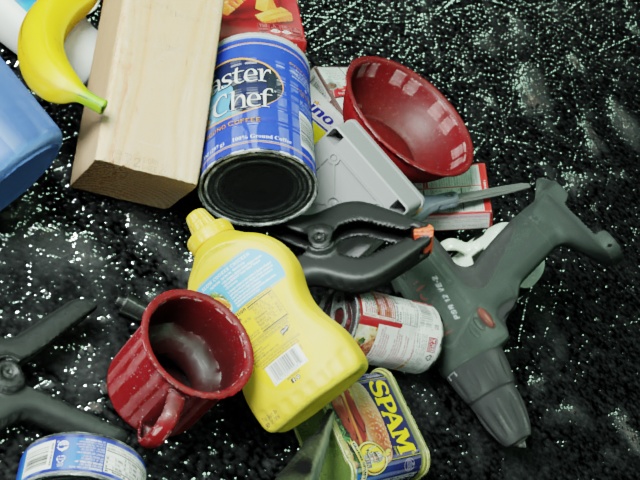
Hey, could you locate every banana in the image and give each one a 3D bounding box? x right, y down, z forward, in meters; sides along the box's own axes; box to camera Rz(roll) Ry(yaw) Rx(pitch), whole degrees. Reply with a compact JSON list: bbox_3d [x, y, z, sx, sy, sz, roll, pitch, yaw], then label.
[{"bbox_3d":[-0.216,-0.166,0.887,0.069,0.037,0.198,17,37,-26],"label":"banana"}]

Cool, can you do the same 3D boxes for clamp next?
[{"bbox_3d":[-0.006,0.001,0.950,0.210,0.036,0.164,-11,53,-5],"label":"clamp"},{"bbox_3d":[-0.221,0.091,0.757,0.171,0.039,0.120,10,49,-34],"label":"clamp"}]

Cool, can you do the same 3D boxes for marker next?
[{"bbox_3d":[-0.114,0.076,0.876,0.121,0.020,0.020,29,42,-17],"label":"marker"}]

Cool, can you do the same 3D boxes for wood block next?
[{"bbox_3d":[-0.145,-0.142,0.920,0.090,0.091,0.206,13,72,-23],"label":"wood block"}]

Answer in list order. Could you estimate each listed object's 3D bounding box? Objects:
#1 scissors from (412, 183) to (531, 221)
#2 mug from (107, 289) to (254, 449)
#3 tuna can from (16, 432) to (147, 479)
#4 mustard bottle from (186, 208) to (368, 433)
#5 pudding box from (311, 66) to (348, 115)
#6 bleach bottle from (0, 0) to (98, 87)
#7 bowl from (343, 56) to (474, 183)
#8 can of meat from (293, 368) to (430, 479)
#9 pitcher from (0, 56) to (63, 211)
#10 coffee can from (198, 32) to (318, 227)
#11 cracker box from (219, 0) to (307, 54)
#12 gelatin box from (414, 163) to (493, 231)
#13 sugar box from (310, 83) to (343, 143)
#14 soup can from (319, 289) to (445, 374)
[{"bbox_3d":[0.116,-0.046,1.114,0.201,0.016,0.096,-19,31,-32],"label":"scissors"},{"bbox_3d":[-0.111,0.106,0.802,0.093,0.082,0.117,27,42,-19],"label":"mug"},{"bbox_3d":[-0.159,0.164,0.709,0.086,0.086,0.033,23,42,-23],"label":"tuna can"},{"bbox_3d":[-0.051,0.053,0.858,0.192,0.096,0.058,54,11,18],"label":"mustard bottle"},{"bbox_3d":[0.040,-0.140,1.179,0.089,0.039,0.113,-9,63,-45],"label":"pudding box"},{"bbox_3d":[-0.273,-0.222,0.970,0.250,0.068,0.102,41,39,-8],"label":"bleach bottle"},{"bbox_3d":[0.079,-0.112,1.097,0.162,0.055,0.162,24,40,-23],"label":"bowl"},{"bbox_3d":[0.031,0.163,0.893,0.083,0.058,0.102,-3,58,-38],"label":"can of meat"},{"bbox_3d":[-0.310,-0.134,0.818,0.149,0.145,0.243,-43,92,-22],"label":"pitcher"},{"bbox_3d":[-0.056,-0.097,0.940,0.102,0.103,0.140,18,48,-28],"label":"coffee can"},{"bbox_3d":[-0.112,-0.255,1.085,0.164,0.072,0.214,-1,54,-15],"label":"cracker box"},{"bbox_3d":[0.138,-0.045,1.151,0.089,0.030,0.073,-4,48,4],"label":"gelatin box"},{"bbox_3d":[-0.052,-0.111,1.071,0.093,0.048,0.176,45,41,2],"label":"sugar box"},{"bbox_3d":[0.055,0.082,0.973,0.102,0.069,0.068,15,48,-31],"label":"soup can"}]
